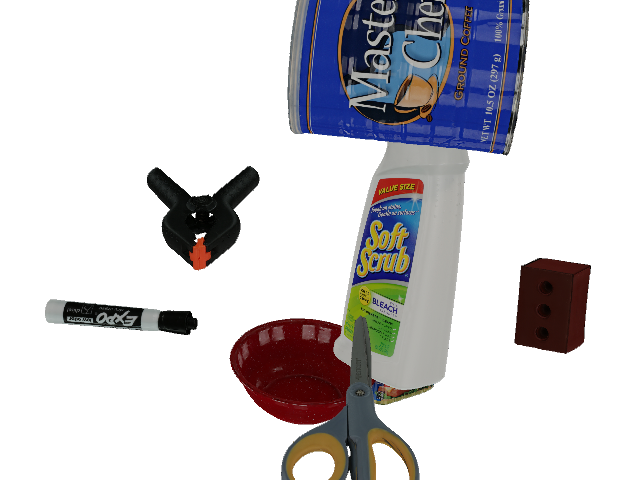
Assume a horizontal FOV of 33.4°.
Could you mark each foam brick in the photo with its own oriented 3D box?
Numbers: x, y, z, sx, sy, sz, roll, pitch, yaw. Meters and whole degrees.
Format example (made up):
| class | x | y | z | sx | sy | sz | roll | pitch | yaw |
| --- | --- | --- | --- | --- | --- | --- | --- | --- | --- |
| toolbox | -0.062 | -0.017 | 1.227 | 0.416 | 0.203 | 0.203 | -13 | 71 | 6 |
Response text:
| class | x | y | z | sx | sy | sz | roll | pitch | yaw |
| --- | --- | --- | --- | --- | --- | --- | --- | --- | --- |
| foam brick | 0.217 | 0.060 | 0.996 | 0.053 | 0.078 | 0.051 | 9 | 14 | 31 |

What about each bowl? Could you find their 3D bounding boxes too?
| class | x | y | z | sx | sy | sz | roll | pitch | yaw |
| --- | --- | --- | --- | --- | --- | --- | --- | --- | --- |
| bowl | -0.018 | 0.150 | 1.156 | 0.162 | 0.055 | 0.162 | 3 | 28 | -2 |

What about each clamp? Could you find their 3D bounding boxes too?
| class | x | y | z | sx | sy | sz | roll | pitch | yaw |
| --- | --- | --- | --- | --- | --- | --- | --- | --- | --- |
| clamp | -0.113 | -0.031 | 1.106 | 0.120 | 0.039 | 0.171 | -11 | 38 | -7 |

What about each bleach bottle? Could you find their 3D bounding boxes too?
| class | x | y | z | sx | sy | sz | roll | pitch | yaw |
| --- | --- | --- | --- | --- | --- | --- | --- | --- | --- |
| bleach bottle | 0.071 | -0.010 | 0.883 | 0.067 | 0.251 | 0.103 | -8 | 21 | -38 |

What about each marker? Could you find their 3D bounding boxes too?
| class | x | y | z | sx | sy | sz | roll | pitch | yaw |
| --- | --- | --- | --- | --- | --- | --- | --- | --- | --- |
| marker | -0.155 | 0.060 | 0.833 | 0.121 | 0.020 | 0.020 | 4 | 1 | 11 |

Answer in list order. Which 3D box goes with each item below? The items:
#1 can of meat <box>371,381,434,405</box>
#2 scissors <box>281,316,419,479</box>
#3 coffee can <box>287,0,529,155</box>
| class | x | y | z | sx | sy | sz | roll | pitch | yaw |
| --- | --- | --- | --- | --- | --- | --- | --- | --- | --- |
| can of meat | 0.099 | 0.151 | 1.342 | 0.101 | 0.084 | 0.058 | -12 | 29 | -29 |
| scissors | 0.010 | 0.115 | 0.730 | 0.096 | 0.016 | 0.202 | -6 | 32 | -11 |
| coffee can | 0.056 | -0.113 | 0.684 | 0.140 | 0.103 | 0.103 | 7 | 1 | 5 |
